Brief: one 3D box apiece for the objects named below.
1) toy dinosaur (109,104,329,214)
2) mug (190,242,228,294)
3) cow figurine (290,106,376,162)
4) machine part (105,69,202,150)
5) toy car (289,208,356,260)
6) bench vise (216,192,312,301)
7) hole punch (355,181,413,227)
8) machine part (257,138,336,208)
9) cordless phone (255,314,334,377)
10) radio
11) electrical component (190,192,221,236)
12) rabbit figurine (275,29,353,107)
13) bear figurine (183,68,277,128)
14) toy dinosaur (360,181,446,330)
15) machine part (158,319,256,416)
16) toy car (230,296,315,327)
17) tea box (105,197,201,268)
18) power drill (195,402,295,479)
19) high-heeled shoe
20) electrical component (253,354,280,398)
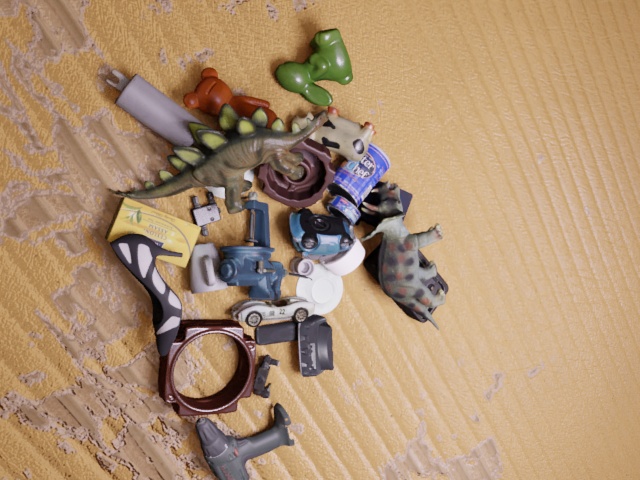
[{"bbox_3d":[-0.199,-0.162,1.114,0.471,0.105,0.198,-28,124,6],"label":"toy dinosaur"},{"bbox_3d":[-0.250,0.060,1.172,0.081,0.109,0.107,-10,87,-13],"label":"mug"},{"bbox_3d":[0.021,-0.243,1.265,0.195,0.085,0.127,23,86,8],"label":"cow figurine"},{"bbox_3d":[-0.332,-0.261,1.117,0.243,0.079,0.079,37,78,-25],"label":"machine part"},{"bbox_3d":[-0.003,-0.004,1.264,0.162,0.109,0.102,5,137,-18],"label":"toy car"},{"bbox_3d":[-0.136,0.015,1.199,0.223,0.129,0.240,5,84,-49],"label":"bench vise"},{"bbox_3d":[0.164,-0.086,1.374,0.116,0.092,0.142,23,87,-22],"label":"hole punch"},{"bbox_3d":[-0.054,-0.159,1.230,0.179,0.056,0.179,-1,125,-2],"label":"machine part"},{"bbox_3d":[-0.063,0.262,1.302,0.184,0.089,0.146,-4,97,-15],"label":"cordless phone"},{"bbox_3d":[0.233,0.098,1.427,0.131,0.073,0.229,-47,113,-14],"label":"radio"},{"bbox_3d":[-0.253,-0.057,1.202,0.063,0.021,0.094,-18,101,-25],"label":"electrical component"},{"bbox_3d":[-0.019,-0.393,1.263,0.170,0.121,0.159,-25,112,-4],"label":"rabbit figurine"},{"bbox_3d":[-0.194,-0.273,1.179,0.196,0.132,0.120,27,71,-6],"label":"bear figurine"},{"bbox_3d":[0.200,0.065,1.310,0.192,0.131,0.404,-7,108,2],"label":"toy dinosaur"},{"bbox_3d":[-0.249,0.281,1.195,0.201,0.087,0.201,5,93,-27],"label":"machine part"},{"bbox_3d":[-0.110,0.165,1.260,0.202,0.074,0.056,0,98,-25],"label":"toy car"},{"bbox_3d":[-0.351,-0.015,1.131,0.169,0.068,0.098,22,84,-27],"label":"tea box"},{"bbox_3d":[-0.166,0.460,1.238,0.207,0.086,0.231,-25,117,-31],"label":"power drill"},{"bbox_3d":[-0.354,0.113,1.072,0.145,0.086,0.248,6,93,-28],"label":"high-heeled shoe"},{"bbox_3d":[-0.128,0.321,1.271,0.045,0.078,0.102,17,80,-2],"label":"electrical component"}]
